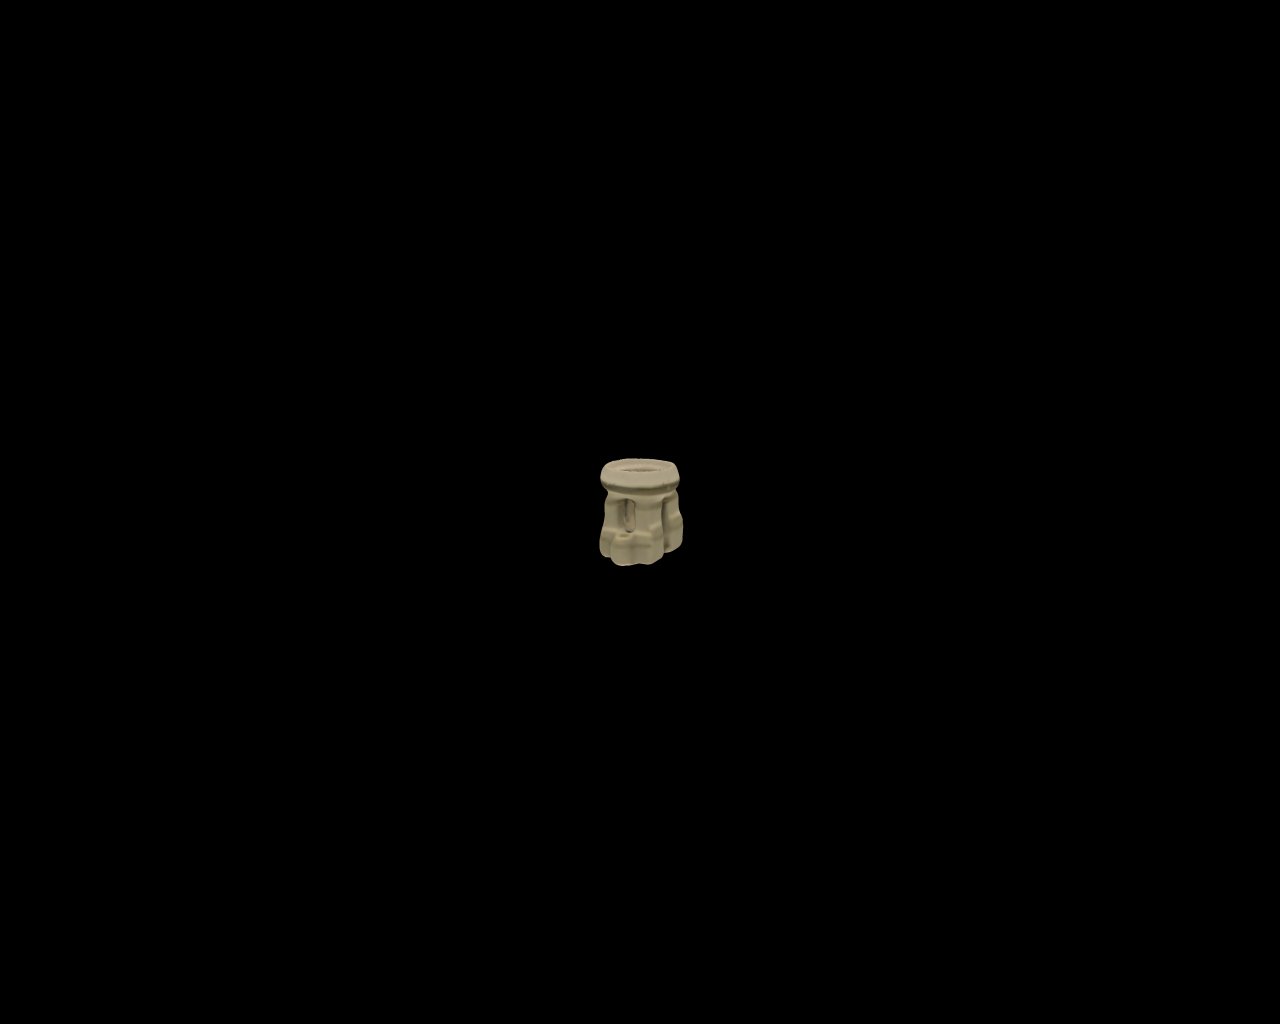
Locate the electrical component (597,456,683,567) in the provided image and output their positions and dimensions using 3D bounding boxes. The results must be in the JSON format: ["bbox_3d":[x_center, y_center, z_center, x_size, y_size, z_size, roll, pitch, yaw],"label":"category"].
[{"bbox_3d":[0.001,-0.003,0.650,0.048,0.055,0.066,8,18,27],"label":"electrical component"}]
